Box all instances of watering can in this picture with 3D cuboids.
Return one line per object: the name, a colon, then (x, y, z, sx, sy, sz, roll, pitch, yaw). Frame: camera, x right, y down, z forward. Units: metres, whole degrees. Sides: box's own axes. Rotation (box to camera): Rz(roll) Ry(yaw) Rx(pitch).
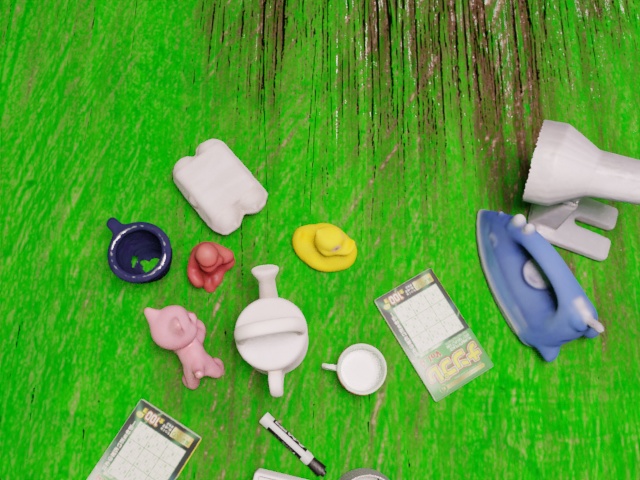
watering can: (-0.070, 0.123, 0.789, 0.101, 0.194, 0.173, -27, 76, -9)

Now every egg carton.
egg carton: (-0.161, -0.085, 0.913, 0.107, 0.069, 0.150, -40, 78, -12)

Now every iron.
iron: (0.322, 0.044, 0.853, 0.119, 0.141, 0.258, -27, 76, -9)

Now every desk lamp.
desk lamp: (0.385, -0.074, 0.853, 0.203, 0.213, 0.118, 20, 74, 4)

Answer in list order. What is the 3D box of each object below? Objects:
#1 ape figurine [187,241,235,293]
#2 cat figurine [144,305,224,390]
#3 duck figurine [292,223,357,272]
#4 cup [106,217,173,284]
ape figurine: (-0.168, 0.032, 0.867, 0.078, 0.092, 0.076, -17, 75, -7)
cat figurine: (-0.196, 0.146, 0.818, 0.067, 0.118, 0.127, -29, 76, -10)
duck figurine: (0.008, 0.003, 0.884, 0.104, 0.086, 0.077, 19, 74, 4)
cup: (-0.271, 0.020, 0.865, 0.117, 0.095, 0.092, 43, 77, 10)
